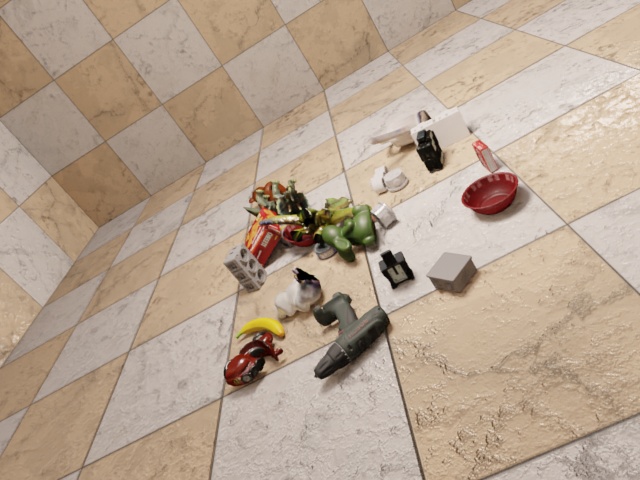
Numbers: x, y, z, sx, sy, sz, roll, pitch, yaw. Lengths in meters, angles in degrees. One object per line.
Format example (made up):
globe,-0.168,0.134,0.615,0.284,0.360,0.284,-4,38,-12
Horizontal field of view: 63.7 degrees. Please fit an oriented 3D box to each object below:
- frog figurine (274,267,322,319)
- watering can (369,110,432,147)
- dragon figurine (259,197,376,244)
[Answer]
frog figurine,-0.068,0.175,1.543,0.139,0.122,0.158,44,115,56
watering can,0.324,-0.421,2.002,0.222,0.104,0.351,-21,5,25
dragon figurine,0.006,-0.091,1.810,0.411,0.120,0.246,8,26,33
